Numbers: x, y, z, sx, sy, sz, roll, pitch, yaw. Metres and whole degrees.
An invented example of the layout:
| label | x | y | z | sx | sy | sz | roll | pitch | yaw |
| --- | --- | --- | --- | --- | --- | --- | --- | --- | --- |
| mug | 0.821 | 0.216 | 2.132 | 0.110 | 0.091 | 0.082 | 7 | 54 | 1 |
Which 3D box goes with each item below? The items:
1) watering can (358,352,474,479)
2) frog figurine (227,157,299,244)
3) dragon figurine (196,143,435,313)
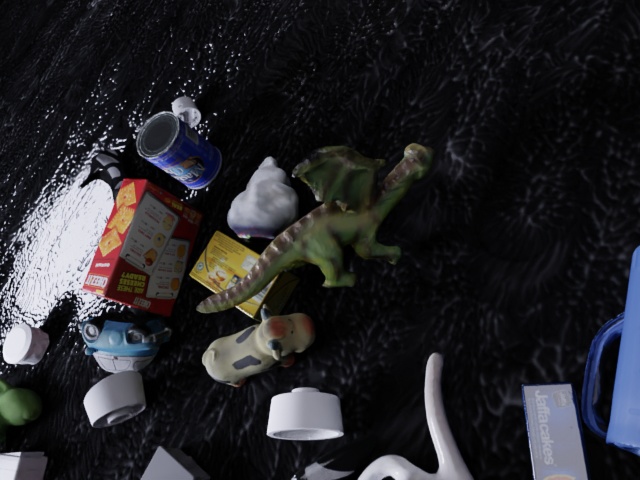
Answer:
| label | x | y | z | sx | sy | sz | roll | pitch | yaw |
| --- | --- | --- | --- | --- | --- | --- | --- | --- | --- |
| watering can | 0.145 | 0.333 | 0.616 | 0.226 | 0.102 | 0.350 | 22 | 80 | 31 |
| frog figurine | -0.097 | -0.077 | 0.912 | 0.137 | 0.122 | 0.161 | -8 | 76 | 45 |
| dragon figurine | 0.002 | -0.037 | 0.740 | 0.413 | 0.237 | 0.124 | -23 | 47 | -19 |
